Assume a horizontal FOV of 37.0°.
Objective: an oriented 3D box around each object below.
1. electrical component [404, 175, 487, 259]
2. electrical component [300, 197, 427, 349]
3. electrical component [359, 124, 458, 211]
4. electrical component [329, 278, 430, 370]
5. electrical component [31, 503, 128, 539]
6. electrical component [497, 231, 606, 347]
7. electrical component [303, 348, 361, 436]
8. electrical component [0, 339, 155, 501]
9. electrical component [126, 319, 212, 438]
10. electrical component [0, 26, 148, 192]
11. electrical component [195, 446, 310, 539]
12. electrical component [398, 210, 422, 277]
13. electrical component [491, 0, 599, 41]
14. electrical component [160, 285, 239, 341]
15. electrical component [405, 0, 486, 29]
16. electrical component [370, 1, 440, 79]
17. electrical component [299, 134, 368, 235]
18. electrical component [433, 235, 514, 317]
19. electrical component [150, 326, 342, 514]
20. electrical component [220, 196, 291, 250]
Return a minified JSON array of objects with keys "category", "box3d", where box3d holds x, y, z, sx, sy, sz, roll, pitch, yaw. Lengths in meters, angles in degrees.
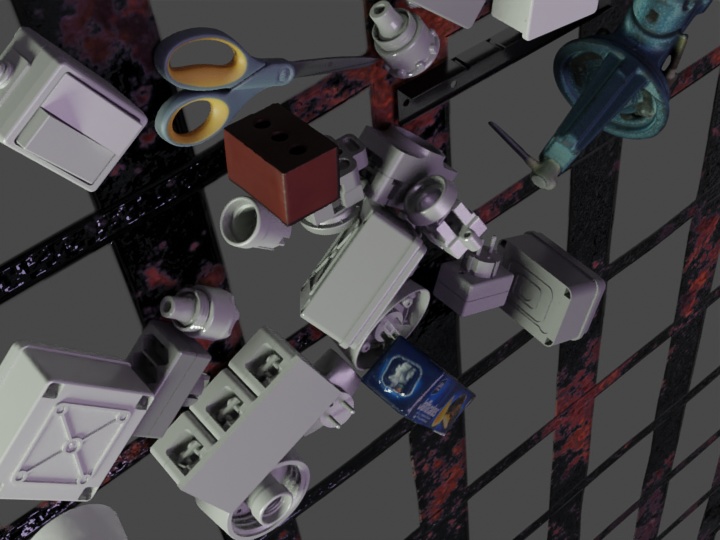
[{"category":"electrical component","box3d":[0.068,-0.046,0.897,0.048,0.066,0.055,-47,126,-4]},{"category":"electrical component","box3d":[0.000,0.000,0.911,0.108,0.056,0.108,-55,-171,7]},{"category":"electrical component","box3d":[0.036,-0.087,0.920,0.089,0.050,0.055,12,114,-52]},{"category":"electrical component","box3d":[0.019,0.046,1.013,0.099,0.064,0.099,-29,140,-27]},{"category":"electrical component","box3d":[-0.246,0.260,0.942,0.099,0.064,0.099,-30,154,-17]},{"category":"electrical component","box3d":[0.195,0.018,1.140,0.057,0.113,0.078,-13,131,-37]},{"category":"electrical component","box3d":[-0.031,0.124,1.018,0.077,0.079,0.044,-45,127,-7]},{"category":"electrical component","box3d":[-0.230,0.116,0.811,0.109,0.056,0.108,19,107,-54]},{"category":"electrical component","box3d":[-0.154,0.092,0.881,0.076,0.047,0.083,19,107,-54]},{"category":"electrical component","box3d":[-0.187,-0.098,0.656,0.061,0.061,0.096,-52,145,3]},{"category":"electrical component","box3d":[-0.098,0.212,1.042,0.108,0.060,0.108,-29,140,-28]},{"category":"electrical component","box3d":[0.037,-0.027,0.985,0.043,0.043,0.062,-14,131,-40]},{"category":"electrical component","box3d":[0.159,-0.253,0.904,0.100,0.048,0.099,-27,140,-29]},{"category":"electrical component","box3d":[-0.130,0.033,0.855,0.062,0.043,0.043,14,111,-51]},{"category":"electrical component","box3d":[0.064,-0.241,0.810,0.100,0.048,0.099,8,116,-51]},{"category":"electrical component","box3d":[0.030,-0.182,0.832,0.048,0.048,0.062,-49,138,-1]},{"category":"electrical component","box3d":[-0.029,-0.066,0.863,0.078,0.058,0.057,-31,141,-15]},{"category":"electrical component","box3d":[0.121,-0.001,1.098,0.066,0.047,0.076,-13,129,-40]},{"category":"electrical component","box3d":[-0.103,0.132,0.961,0.150,0.062,0.089,-48,145,-3]},{"category":"electrical component","box3d":[-0.081,-0.035,0.850,0.046,0.040,0.040,12,113,-58]}]
